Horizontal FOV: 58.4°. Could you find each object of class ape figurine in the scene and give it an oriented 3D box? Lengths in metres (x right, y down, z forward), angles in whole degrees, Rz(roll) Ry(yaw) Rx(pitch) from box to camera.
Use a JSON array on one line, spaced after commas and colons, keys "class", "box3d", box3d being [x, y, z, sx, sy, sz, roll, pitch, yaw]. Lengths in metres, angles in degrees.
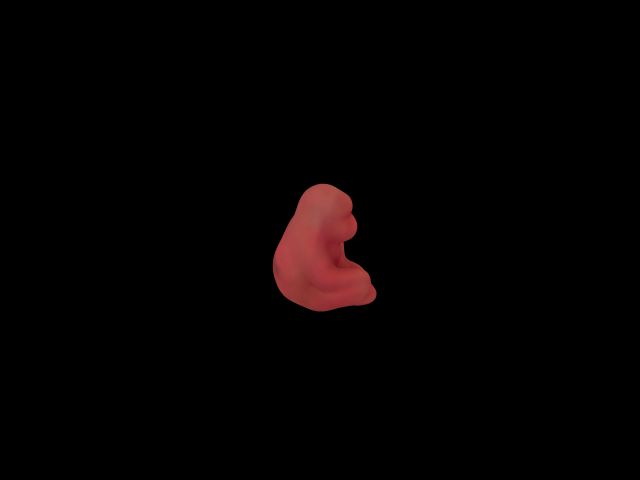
[{"class": "ape figurine", "box3d": [0.004, 0.001, 0.400, 0.076, 0.092, 0.078, 0, 46, 0]}]
